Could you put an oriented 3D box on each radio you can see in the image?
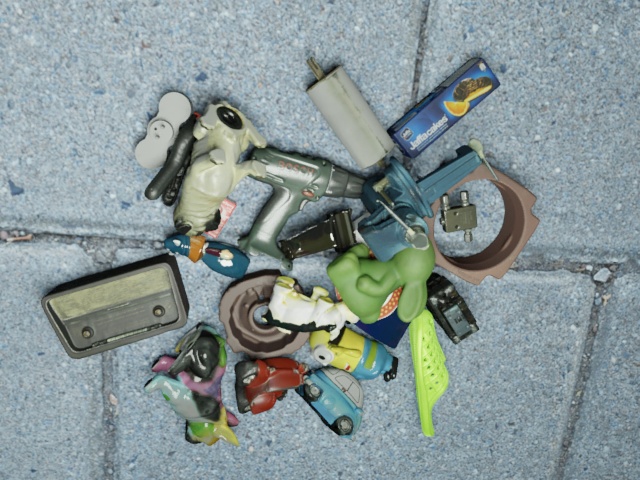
[{"bbox_3d":[-0.357,0.119,0.965,0.230,0.073,0.131,-16,106,-2],"label":"radio"}]

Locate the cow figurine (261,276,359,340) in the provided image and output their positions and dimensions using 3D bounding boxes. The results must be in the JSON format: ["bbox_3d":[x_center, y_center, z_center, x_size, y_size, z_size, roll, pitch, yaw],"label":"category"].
[{"bbox_3d":[-0.015,0.134,0.955,0.167,0.068,0.098,20,104,-9],"label":"cow figurine"}]

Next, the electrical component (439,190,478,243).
[{"bbox_3d":[0.240,-0.038,0.935,0.063,0.021,0.093,-12,107,-3],"label":"electrical component"}]

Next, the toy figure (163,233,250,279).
[{"bbox_3d":[-0.204,0.024,0.966,0.154,0.058,0.064,24,122,-16],"label":"toy figure"}]

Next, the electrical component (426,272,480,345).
[{"bbox_3d":[0.238,0.126,1.008,0.058,0.134,0.114,-35,104,2],"label":"electrical component"}]

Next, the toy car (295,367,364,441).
[{"bbox_3d":[0.030,0.305,1.056,0.103,0.109,0.161,-41,95,-19],"label":"toy car"}]

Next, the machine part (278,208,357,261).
[{"bbox_3d":[-0.002,-0.003,0.927,0.139,0.039,0.084,-18,119,-17],"label":"machine part"}]

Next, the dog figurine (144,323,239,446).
[{"bbox_3d":[-0.209,0.288,1.015,0.191,0.108,0.219,-40,110,2],"label":"dog figurine"}]

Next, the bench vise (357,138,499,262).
[{"bbox_3d":[0.162,-0.078,0.849,0.241,0.224,0.128,-35,107,5],"label":"bench vise"}]

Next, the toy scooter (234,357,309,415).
[{"bbox_3d":[-0.092,0.268,1.009,0.135,0.075,0.183,-8,145,-15],"label":"toy scooter"}]

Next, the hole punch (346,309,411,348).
[{"bbox_3d":[0.121,0.130,1.021,0.116,0.092,0.142,26,104,-9],"label":"hole punch"}]

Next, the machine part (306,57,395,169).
[{"bbox_3d":[0.054,-0.210,0.928,0.079,0.079,0.243,-38,106,4],"label":"machine part"}]

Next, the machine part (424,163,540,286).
[{"bbox_3d":[0.281,-0.036,0.997,0.201,0.087,0.201,28,100,-15],"label":"machine part"}]

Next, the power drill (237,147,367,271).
[{"bbox_3d":[-0.041,-0.051,0.957,0.232,0.086,0.207,22,105,-14],"label":"power drill"}]

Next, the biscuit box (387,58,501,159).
[{"bbox_3d":[0.216,-0.231,0.950,0.202,0.059,0.062,-41,106,5],"label":"biscuit box"}]

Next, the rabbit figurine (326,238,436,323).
[{"bbox_3d":[0.119,0.062,0.900,0.170,0.121,0.159,-28,80,20],"label":"rabbit figurine"}]

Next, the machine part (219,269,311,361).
[{"bbox_3d":[-0.103,0.140,1.012,0.179,0.056,0.179,-1,104,-6],"label":"machine part"}]

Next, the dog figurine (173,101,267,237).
[{"bbox_3d":[-0.188,-0.115,0.890,0.121,0.172,0.190,24,135,-30],"label":"dog figurine"}]

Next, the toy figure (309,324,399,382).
[{"bbox_3d":[0.063,0.215,1.036,0.180,0.089,0.082,20,129,-10],"label":"toy figure"}]
